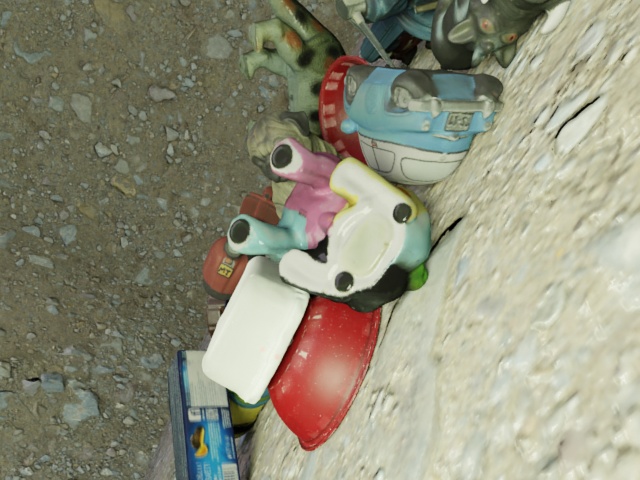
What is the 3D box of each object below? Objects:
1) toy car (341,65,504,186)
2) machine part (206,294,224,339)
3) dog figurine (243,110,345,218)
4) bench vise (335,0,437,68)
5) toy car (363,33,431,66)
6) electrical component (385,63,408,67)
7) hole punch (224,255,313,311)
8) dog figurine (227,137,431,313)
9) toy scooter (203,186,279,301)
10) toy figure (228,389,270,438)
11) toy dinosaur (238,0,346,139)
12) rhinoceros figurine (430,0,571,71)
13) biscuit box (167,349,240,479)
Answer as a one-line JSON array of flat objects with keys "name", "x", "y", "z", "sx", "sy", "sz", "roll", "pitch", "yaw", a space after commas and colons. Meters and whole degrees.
[{"name": "toy car", "x": 0.085, "y": -0.099, "z": 0.473, "sx": 0.162, "sy": 0.109, "sz": 0.102, "roll": -131, "pitch": 41, "yaw": -62}, {"name": "machine part", "x": -0.136, "y": 0.122, "z": 0.936, "sx": 0.179, "sy": 0.056, "sz": 0.179, "roll": -4, "pitch": -90, "yaw": -75}, {"name": "dog figurine", "x": -0.039, "y": -0.086, "z": 0.668, "sx": 0.172, "sy": 0.190, "sz": 0.121, "roll": -8, "pitch": 56, "yaw": 42}, {"name": "bench vise", "x": 0.099, "y": -0.274, "z": 0.643, "sx": 0.223, "sy": 0.129, "sz": 0.240, "roll": -40, "pitch": 3, "yaw": -18}, {"name": "toy car", "x": 0.125, "y": -0.315, "z": 0.842, "sx": 0.053, "sy": 0.089, "sz": 0.202, "roll": -63, "pitch": 11, "yaw": 5}, {"name": "electrical component", "x": 0.105, "y": -0.239, "z": 0.878, "sx": 0.102, "sy": 0.045, "sz": 0.078, "roll": -58, "pitch": 12, "yaw": 32}, {"name": "hole punch", "x": -0.061, "y": 0.083, "z": 0.680, "sx": 0.092, "sy": 0.116, "sz": 0.142, "roll": -58, "pitch": 12, "yaw": -1}, {"name": "dog figurine", "x": 0.033, "y": -0.008, "z": 0.500, "sx": 0.219, "sy": 0.192, "sz": 0.108, "roll": 13, "pitch": -78, "yaw": -64}, {"name": "toy scooter", "x": -0.105, "y": -0.004, "z": 0.777, "sx": 0.135, "sy": 0.075, "sz": 0.184, "roll": -62, "pitch": 1, "yaw": 34}, {"name": "toy figure", "x": -0.102, "y": 0.197, "z": 0.717, "sx": 0.180, "sy": 0.082, "sz": 0.089, "roll": -50, "pitch": 28, "yaw": 38}, {"name": "toy dinosaur", "x": -0.015, "y": -0.232, "z": 0.821, "sx": 0.131, "sy": 0.192, "sz": 0.404, "roll": 44, "pitch": 143, "yaw": 47}, {"name": "rhinoceros figurine", "x": 0.144, "y": -0.198, "z": 0.457, "sx": 0.112, "sy": 0.073, "sz": 0.190, "roll": -63, "pitch": 8, "yaw": 0}, {"name": "biscuit box", "x": -0.138, "y": 0.231, "z": 0.631, "sx": 0.062, "sy": 0.059, "sz": 0.203, "roll": -56, "pitch": 38, "yaw": 40}]
